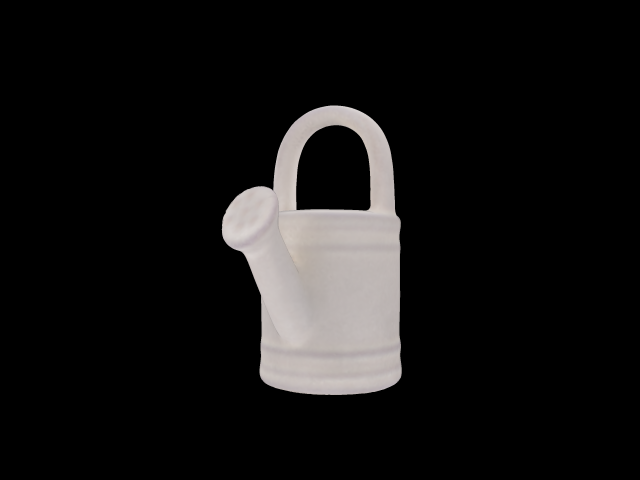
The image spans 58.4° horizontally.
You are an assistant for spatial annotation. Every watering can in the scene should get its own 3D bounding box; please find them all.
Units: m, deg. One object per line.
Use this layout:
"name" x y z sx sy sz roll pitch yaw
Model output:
"watering can" 0.006 0.001 0.399 0.100 0.194 0.173 0 0 12
